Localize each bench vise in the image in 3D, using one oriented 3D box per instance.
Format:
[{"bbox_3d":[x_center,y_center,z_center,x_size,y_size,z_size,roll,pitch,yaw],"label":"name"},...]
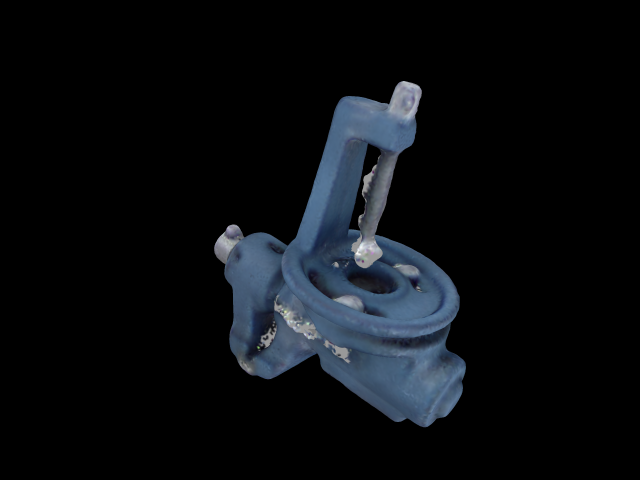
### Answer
[{"bbox_3d":[-0.001,0.005,0.389,0.207,0.220,0.122,6,19,19],"label":"bench vise"}]
